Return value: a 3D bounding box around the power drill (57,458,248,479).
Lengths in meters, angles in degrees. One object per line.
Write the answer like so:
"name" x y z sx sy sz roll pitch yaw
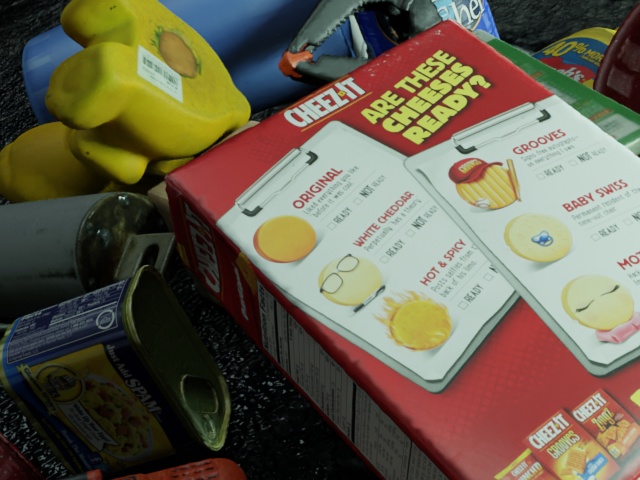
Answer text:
"power drill" -0.101 0.163 0.409 0.184 0.057 0.188 -14 28 -10

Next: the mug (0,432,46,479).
"mug" -0.176 0.143 0.525 0.117 0.093 0.081 35 62 19

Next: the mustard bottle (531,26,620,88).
"mustard bottle" 0.148 -0.085 0.679 0.191 0.058 0.096 -32 30 -14

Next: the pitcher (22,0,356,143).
"pitcher" -0.093 -0.137 0.823 0.243 0.149 0.145 -20 -9 8

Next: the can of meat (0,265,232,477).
"can of meat" -0.107 0.074 0.562 0.084 0.102 0.057 -19 28 16

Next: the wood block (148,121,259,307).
"wood block" -0.004 0.001 0.618 0.090 0.090 0.206 -37 29 -22

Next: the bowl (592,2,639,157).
"bowl" 0.231 -0.090 0.582 0.162 0.055 0.162 -34 38 33

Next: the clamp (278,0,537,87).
"clamp" 0.068 -0.163 0.737 0.209 0.164 0.036 -15 -3 -13

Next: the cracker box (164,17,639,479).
"cracker box" 0.065 0.018 0.440 0.164 0.072 0.214 -32 57 -24

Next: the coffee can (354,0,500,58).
"coffee can" 0.076 -0.186 0.830 0.103 0.140 0.103 -20 27 10
